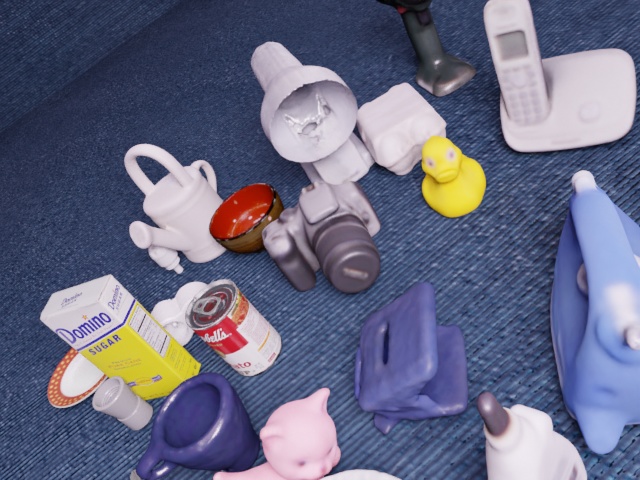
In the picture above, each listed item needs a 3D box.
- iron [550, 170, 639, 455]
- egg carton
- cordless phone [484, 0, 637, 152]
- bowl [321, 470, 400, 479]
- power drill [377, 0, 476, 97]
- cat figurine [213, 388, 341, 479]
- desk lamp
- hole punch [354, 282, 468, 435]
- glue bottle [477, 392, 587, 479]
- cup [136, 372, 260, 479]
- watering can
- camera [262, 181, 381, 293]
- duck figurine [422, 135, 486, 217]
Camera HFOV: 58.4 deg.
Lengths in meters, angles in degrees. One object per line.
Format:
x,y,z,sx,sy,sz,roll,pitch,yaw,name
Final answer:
0.230,0.025,0.456,0.118,0.142,0.258,-17,40,23,iron
0.111,-0.159,0.812,0.107,0.070,0.150,-30,37,6,egg carton
0.262,-0.191,0.634,0.147,0.186,0.094,-4,47,35,cordless phone
0.031,0.259,0.407,0.167,0.075,0.167,-21,39,18,bowl
0.153,-0.323,0.844,0.075,0.209,0.229,-34,37,2,power drill
-0.031,0.189,0.497,0.127,0.118,0.067,-31,37,6,cat figurine
-0.014,-0.163,0.793,0.118,0.214,0.202,-33,37,2,desk lamp
0.075,0.107,0.527,0.101,0.091,0.108,-17,40,23,hole punch
0.133,0.145,0.372,0.037,0.174,0.078,8,54,43,glue bottle
-0.112,0.202,0.564,0.118,0.095,0.091,-45,38,-13,cup
-0.212,-0.058,0.845,0.100,0.195,0.173,-20,39,19,watering can
0.006,0.002,0.688,0.143,0.101,0.136,-31,37,6,camera
0.151,-0.089,0.691,0.077,0.086,0.104,-22,39,17,duck figurine
